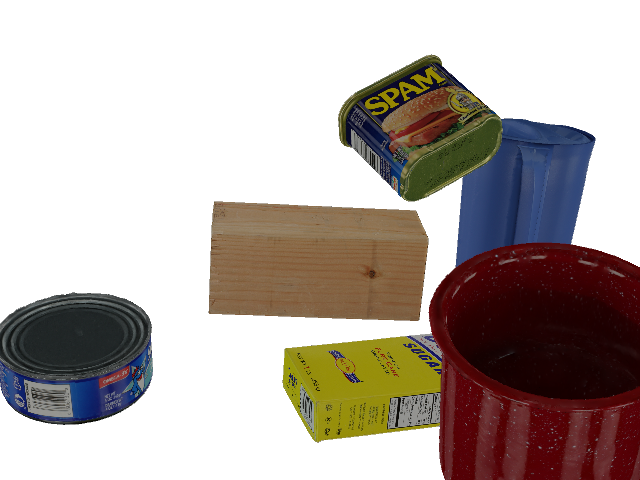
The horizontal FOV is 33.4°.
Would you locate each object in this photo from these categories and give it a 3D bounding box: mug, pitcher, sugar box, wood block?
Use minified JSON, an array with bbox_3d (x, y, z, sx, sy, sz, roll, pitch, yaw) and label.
[{"bbox_3d":[0.099,0.062,0.407,0.117,0.081,0.093,7,37,12],"label":"mug"},{"bbox_3d":[0.206,-0.003,1.132,0.148,0.243,0.145,-9,22,-39],"label":"pitcher"},{"bbox_3d":[0.065,0.120,0.905,0.176,0.048,0.093,-7,26,-17],"label":"sugar box"},{"bbox_3d":[-0.006,0.020,1.058,0.206,0.091,0.090,3,20,-5],"label":"wood block"}]

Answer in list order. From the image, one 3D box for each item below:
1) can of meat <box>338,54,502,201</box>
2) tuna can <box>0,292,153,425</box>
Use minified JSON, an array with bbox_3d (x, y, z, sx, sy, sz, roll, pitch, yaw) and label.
[{"bbox_3d":[0.079,-0.086,0.834,0.102,0.084,0.057,-30,-34,-18],"label":"can of meat"},{"bbox_3d":[-0.137,0.065,0.596,0.086,0.034,0.086,1,28,-1],"label":"tuna can"}]
